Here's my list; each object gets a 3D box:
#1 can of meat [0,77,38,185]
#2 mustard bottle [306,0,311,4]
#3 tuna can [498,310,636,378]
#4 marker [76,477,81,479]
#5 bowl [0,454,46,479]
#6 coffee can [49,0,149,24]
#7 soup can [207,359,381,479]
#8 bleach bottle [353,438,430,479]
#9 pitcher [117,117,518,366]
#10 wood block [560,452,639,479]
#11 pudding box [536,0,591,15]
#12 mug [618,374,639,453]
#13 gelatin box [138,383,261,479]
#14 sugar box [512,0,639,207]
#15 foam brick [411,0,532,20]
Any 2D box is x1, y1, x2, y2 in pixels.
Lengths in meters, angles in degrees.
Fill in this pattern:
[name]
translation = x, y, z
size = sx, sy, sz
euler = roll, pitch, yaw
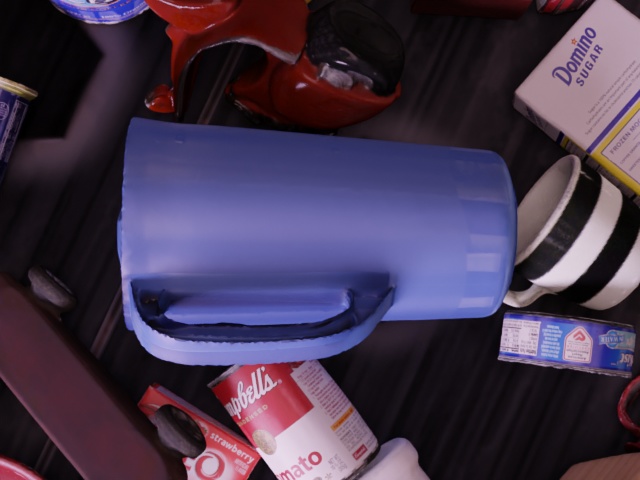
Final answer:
[can of meat]
translation = -0.251, -0.077, 0.707
size = 0.102, 0.057, 0.084
euler = 19, 90, 0
[mustard bottle]
translation = -0.056, -0.251, 0.718
size = 0.191, 0.058, 0.096
euler = 44, 90, 1
[tuna can]
translation = 0.161, 0.067, 0.694
size = 0.086, 0.086, 0.034
euler = 8, 86, -1
[marker]
translation = -0.119, 0.201, 0.715
size = 0.121, 0.020, 0.020
euler = 39, 87, 1
[bowl]
translation = -0.226, 0.213, 0.693
size = 0.162, 0.055, 0.162
euler = 0, 87, -1
[coffee can]
translation = -0.149, -0.203, 0.672
size = 0.103, 0.140, 0.103
euler = 0, 87, -2
[soup can]
translation = -0.016, 0.114, 0.696
size = 0.068, 0.068, 0.102
euler = -37, 89, -3
[bleach bottle]
translation = 0.094, 0.256, 0.685
size = 0.102, 0.068, 0.251
euler = -39, 87, -10
[pitcher]
translation = -0.004, 0.001, 0.669
size = 0.242, 0.145, 0.149
euler = 2, 88, -4
[wood block]
translation = 0.146, 0.226, 0.629
size = 0.205, 0.090, 0.091
euler = -37, 92, -32
[pudding box]
translation = 0.163, -0.216, 0.705
size = 0.039, 0.090, 0.113
euler = -8, 87, -1
[mug]
translation = 0.253, 0.127, 0.700
size = 0.081, 0.093, 0.117
euler = -49, 53, -8
[gelatin box]
translation = -0.095, 0.149, 0.712
size = 0.089, 0.030, 0.073
euler = 32, 87, 0
[sugar box]
translation = 0.225, -0.072, 0.710
size = 0.176, 0.048, 0.093
euler = 42, 90, 13
[foam brick]
translation = 0.103, -0.182, 0.721
size = 0.078, 0.053, 0.051
euler = 4, 87, -2
